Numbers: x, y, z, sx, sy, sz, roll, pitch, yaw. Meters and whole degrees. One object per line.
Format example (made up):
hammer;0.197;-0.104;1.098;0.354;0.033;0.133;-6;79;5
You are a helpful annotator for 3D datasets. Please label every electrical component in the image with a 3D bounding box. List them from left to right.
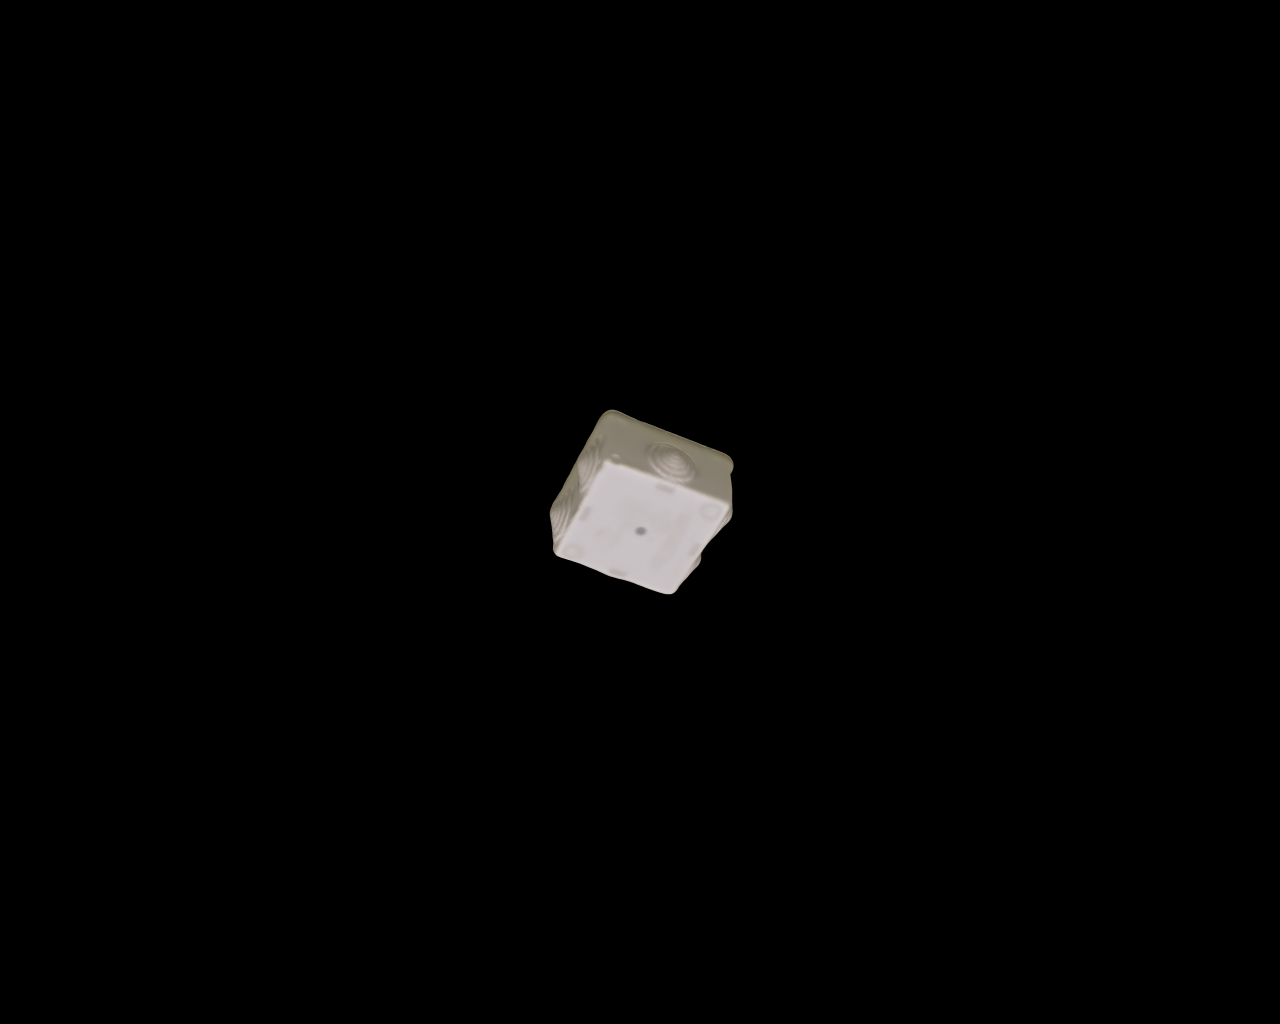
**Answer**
electrical component;0.001;-0.003;0.650;0.100;0.099;0.048;21;36;-16
